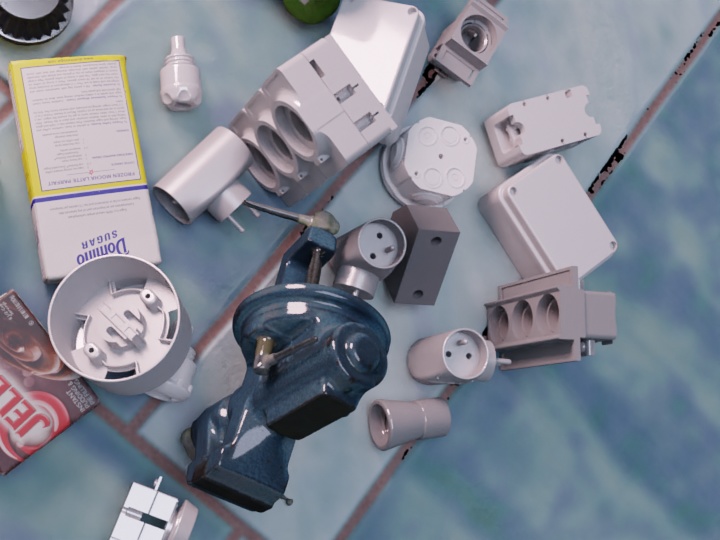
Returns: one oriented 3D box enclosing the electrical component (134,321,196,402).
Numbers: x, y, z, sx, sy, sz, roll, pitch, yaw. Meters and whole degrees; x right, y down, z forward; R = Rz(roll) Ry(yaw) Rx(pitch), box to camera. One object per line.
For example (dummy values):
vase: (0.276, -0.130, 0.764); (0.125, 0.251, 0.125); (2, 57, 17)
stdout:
electrical component: (-0.152, 0.072, 0.866); (0.048, 0.048, 0.062); (23, 67, -15)

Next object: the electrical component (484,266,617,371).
electrical component: (0.167, 0.045, 0.945); (0.063, 0.121, 0.078); (4, 80, -22)

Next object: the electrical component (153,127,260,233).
electrical component: (-0.118, -0.066, 0.900); (0.079, 0.044, 0.077); (46, 69, -8)

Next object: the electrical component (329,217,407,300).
electrical component: (0.000, 0.000, 0.915); (0.043, 0.077, 0.079); (23, 74, -16)

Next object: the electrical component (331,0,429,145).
electrical component: (0.008, -0.176, 0.942); (0.078, 0.057, 0.113); (14, 74, 16)

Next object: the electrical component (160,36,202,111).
electrical component: (-0.153, -0.168, 0.911); (0.035, 0.035, 0.061); (-1, 79, -20)

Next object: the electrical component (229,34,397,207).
electrical component: (-0.046, -0.115, 0.878); (0.062, 0.150, 0.089); (-38, 95, -23)

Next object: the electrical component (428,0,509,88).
electrical component: (0.098, -0.208, 0.994); (0.042, 0.064, 0.081); (34, 71, -12)

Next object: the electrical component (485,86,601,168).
electrical component: (0.170, -0.133, 1.012); (0.089, 0.056, 0.050); (-17, 87, -22)

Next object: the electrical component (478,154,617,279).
electrical component: (0.175, -0.042, 0.998); (0.078, 0.057, 0.113); (-34, 94, -22)

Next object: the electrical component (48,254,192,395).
electrical component: (-0.181, 0.044, 0.824); (0.099, 0.064, 0.099); (-6, 61, 11)

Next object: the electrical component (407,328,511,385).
electrical component: (0.092, 0.078, 0.936); (0.079, 0.077, 0.043); (7, 78, -19)

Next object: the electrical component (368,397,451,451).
electrical component: (0.046, 0.130, 0.930); (0.065, 0.044, 0.044); (-4, 82, -25)

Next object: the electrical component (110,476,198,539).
electrical component: (-0.160, 0.197, 0.841); (0.055, 0.048, 0.066); (23, 74, -7)

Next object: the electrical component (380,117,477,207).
electrical component: (0.063, -0.096, 0.969); (0.080, 0.051, 0.080); (4, 80, -20)
